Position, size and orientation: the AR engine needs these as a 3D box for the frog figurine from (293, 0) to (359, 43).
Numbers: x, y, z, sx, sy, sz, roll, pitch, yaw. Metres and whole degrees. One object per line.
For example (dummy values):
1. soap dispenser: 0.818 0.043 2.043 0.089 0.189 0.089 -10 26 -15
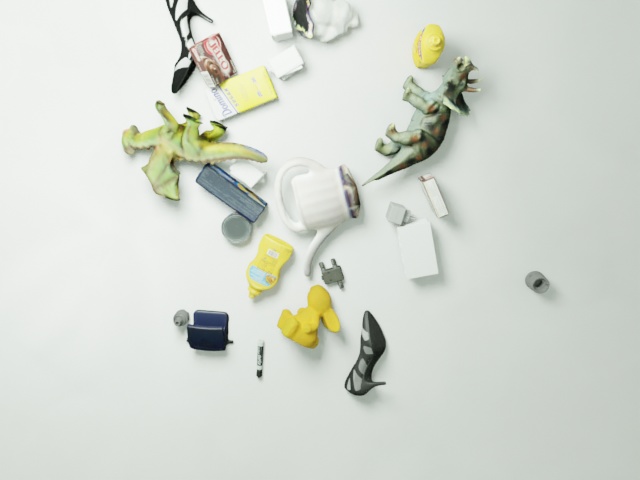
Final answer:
1. frog figurine: 0.015 -0.582 1.326 0.161 0.122 0.137 -18 95 -31

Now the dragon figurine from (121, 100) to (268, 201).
1. dragon figurine: -0.360 -0.218 1.373 0.412 0.123 0.240 31 103 10

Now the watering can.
1. watering can: 0.004 -0.071 1.420 0.224 0.106 0.342 -14 112 4
